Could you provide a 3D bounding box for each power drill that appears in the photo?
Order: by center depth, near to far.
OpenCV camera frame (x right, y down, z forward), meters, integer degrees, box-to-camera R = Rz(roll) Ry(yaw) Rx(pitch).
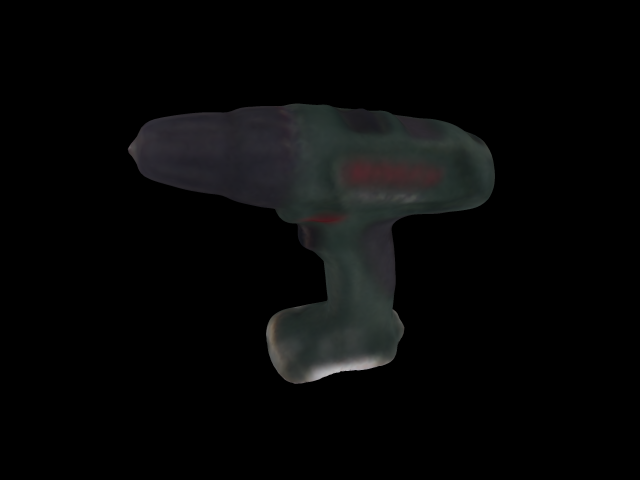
[{"bbox_3d":[0.004,0.001,0.400,0.230,0.208,0.075,-11,39,-13],"label":"power drill"}]
